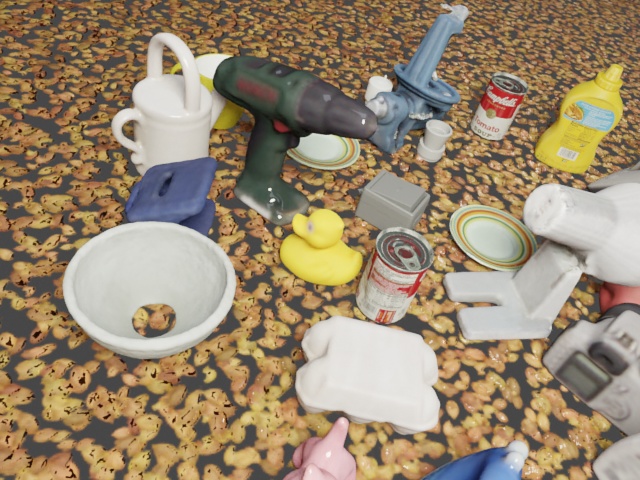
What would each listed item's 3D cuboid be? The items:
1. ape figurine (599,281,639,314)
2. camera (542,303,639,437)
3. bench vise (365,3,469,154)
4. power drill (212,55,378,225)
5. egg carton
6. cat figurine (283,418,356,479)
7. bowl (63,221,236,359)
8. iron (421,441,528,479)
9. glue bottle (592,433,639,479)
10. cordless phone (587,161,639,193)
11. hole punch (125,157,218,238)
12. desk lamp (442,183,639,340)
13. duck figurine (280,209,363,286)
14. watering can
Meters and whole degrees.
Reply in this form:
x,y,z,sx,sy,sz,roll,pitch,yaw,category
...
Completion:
x,y,z,sx,sy,sz,roll,pitch,yaw,category
0.417,0.070,0.756,0.077,0.092,0.076,41,49,23,ape figurine
0.365,0.134,0.672,0.137,0.101,0.143,-29,60,-36,camera
0.162,-0.247,0.899,0.121,0.220,0.208,27,45,11,bench vise
-0.043,-0.125,0.726,0.229,0.208,0.076,35,47,18,power drill
0.050,0.140,0.595,0.150,0.069,0.107,13,45,-4,egg carton
-0.003,0.208,0.478,0.067,0.118,0.128,24,45,7,cat figurine
-0.175,0.062,0.600,0.167,0.075,0.167,9,45,-8,bowl
0.116,0.238,0.468,0.118,0.141,0.259,35,47,18,iron
0.334,0.206,0.541,0.037,0.173,0.078,-13,51,-26,glue bottle
0.533,-0.130,0.920,0.148,0.185,0.094,-23,57,-33,cordless phone
-0.180,-0.050,0.696,0.101,0.091,0.108,11,45,-6,hole punch
0.284,0.022,0.677,0.203,0.213,0.117,0,47,-17,desk lamp
0.006,0.003,0.704,0.104,0.086,0.077,21,45,5,duck figurine
-0.186,-0.177,0.745,0.100,0.194,0.173,26,45,10,watering can
